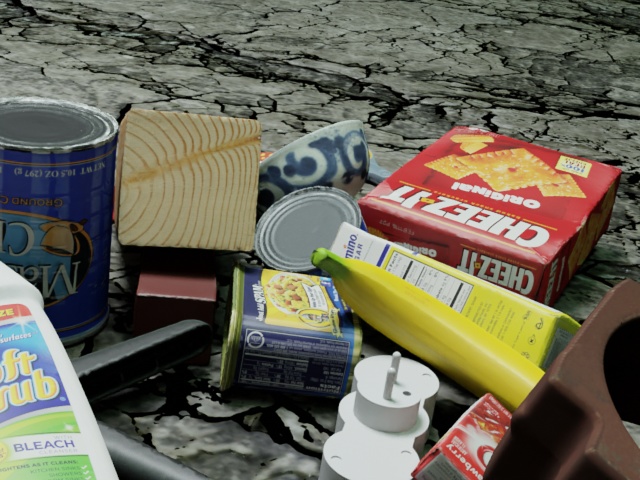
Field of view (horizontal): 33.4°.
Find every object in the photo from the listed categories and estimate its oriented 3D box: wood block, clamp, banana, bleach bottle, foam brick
[{"bbox_3d":[-0.105,-0.046,0.795,0.090,0.090,0.206,4,3,-12],"label":"wood block"},{"bbox_3d":[-0.150,0.100,0.593,0.209,0.036,0.165,-1,29,-16],"label":"clamp"},{"bbox_3d":[0.080,0.067,0.655,0.198,0.037,0.069,32,13,11],"label":"banana"},{"bbox_3d":[-0.170,0.083,0.527,0.102,0.068,0.251,-5,38,-29],"label":"bleach bottle"},{"bbox_3d":[-0.098,0.043,0.722,0.053,0.051,0.078,6,24,-8],"label":"foam brick"}]

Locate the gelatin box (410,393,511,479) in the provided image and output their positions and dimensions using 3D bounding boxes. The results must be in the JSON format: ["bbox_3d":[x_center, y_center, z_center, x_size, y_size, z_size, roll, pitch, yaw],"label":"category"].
[{"bbox_3d":[0.100,0.133,0.563,0.089,0.030,0.073,45,32,11],"label":"gelatin box"}]

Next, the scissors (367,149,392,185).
[{"bbox_3d":[0.044,-0.061,1.048,0.096,0.016,0.202,-7,28,-26],"label":"scissors"}]

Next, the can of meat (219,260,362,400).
[{"bbox_3d":[-0.020,0.060,0.702,0.084,0.057,0.102,8,24,-7],"label":"can of meat"}]

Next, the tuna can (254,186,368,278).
[{"bbox_3d":[-0.005,0.001,0.819,0.086,0.033,0.086,-12,46,12],"label":"tuna can"}]

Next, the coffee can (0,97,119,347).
[{"bbox_3d":[-0.188,-0.013,0.707,0.102,0.140,0.103,7,23,-3],"label":"coffee can"}]

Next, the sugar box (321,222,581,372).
[{"bbox_3d":[0.096,0.046,0.745,0.176,0.048,0.093,21,-4,33],"label":"sugar box"}]

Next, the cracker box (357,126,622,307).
[{"bbox_3d":[0.144,-0.021,0.903,0.164,0.072,0.213,19,30,23],"label":"cracker box"}]
